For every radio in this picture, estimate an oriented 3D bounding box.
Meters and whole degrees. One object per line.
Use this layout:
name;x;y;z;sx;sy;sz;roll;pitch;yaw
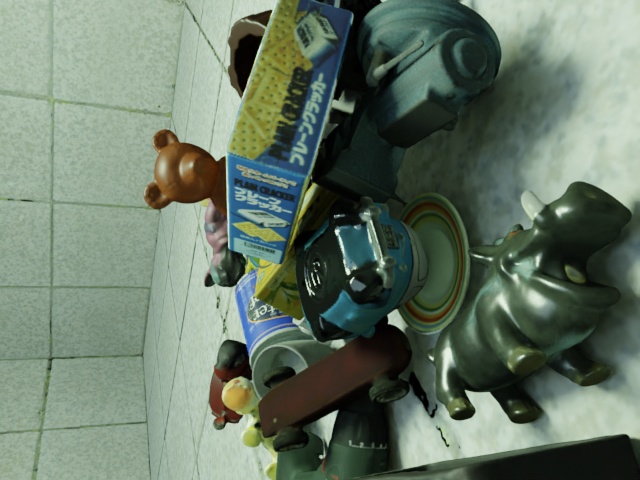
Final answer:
radio;0.092;0.191;0.372;0.229;0.131;0.073;129;137;-55

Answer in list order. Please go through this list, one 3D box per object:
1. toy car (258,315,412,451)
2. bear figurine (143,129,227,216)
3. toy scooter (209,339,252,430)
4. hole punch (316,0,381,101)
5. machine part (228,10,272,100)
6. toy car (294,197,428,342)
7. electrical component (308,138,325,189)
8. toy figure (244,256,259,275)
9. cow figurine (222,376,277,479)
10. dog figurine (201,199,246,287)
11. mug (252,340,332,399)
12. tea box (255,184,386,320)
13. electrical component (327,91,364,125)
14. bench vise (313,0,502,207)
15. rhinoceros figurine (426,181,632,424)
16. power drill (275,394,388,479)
toy car;0.012;0.150;0.560;0.202;0.053;0.089;-38;51;27
bear figurine;-0.119;-0.083;0.697;0.132;0.196;0.120;-15;63;63
toy scooter;-0.122;0.225;0.848;0.183;0.075;0.135;27;-104;-70
hole punch;0.016;-0.216;0.594;0.092;0.115;0.142;11;94;31
machine part;-0.058;-0.231;0.761;0.180;0.056;0.179;32;144;27
toy car;0.043;0.025;0.489;0.161;0.103;0.109;-51;49;55
electrical component;-0.011;-0.103;0.766;0.119;0.048;0.074;-166;81;-65
toy figure;-0.080;0.030;0.873;0.089;0.082;0.180;-86;6;-52
cow figurine;-0.077;0.250;0.769;0.167;0.068;0.098;60;-175;-15
dog figurine;-0.195;-0.008;1.122;0.192;0.108;0.219;-128;43;-56
mug;-0.014;0.158;0.674;0.110;0.107;0.081;-22;82;23
tea box;-0.001;-0.002;0.616;0.169;0.068;0.098;-50;21;29
electrical component;0.034;-0.196;0.682;0.078;0.045;0.102;19;110;37
bench vise;0.079;-0.152;0.483;0.223;0.129;0.240;130;159;-69
rhinoceros figurine;0.140;0.048;0.367;0.112;0.073;0.190;-95;20;-46
power drill;0.014;0.263;0.632;0.207;0.086;0.232;-29;52;56
